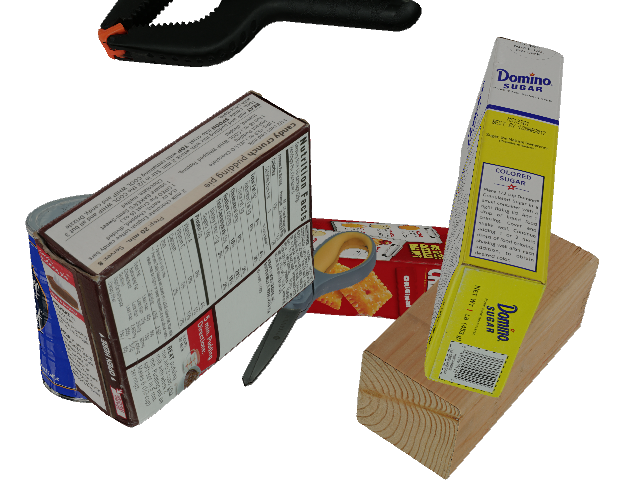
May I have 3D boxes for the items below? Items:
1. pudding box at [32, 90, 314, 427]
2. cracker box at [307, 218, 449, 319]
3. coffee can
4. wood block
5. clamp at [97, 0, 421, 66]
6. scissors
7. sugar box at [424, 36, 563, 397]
[{"bbox_3d":[-0.051,0.007,0.421,0.039,0.090,0.113,29,52,29],"label":"pudding box"},{"bbox_3d":[0.042,0.030,1.143,0.214,0.072,0.164,5,15,8],"label":"cracker box"},{"bbox_3d":[-0.179,0.045,0.862,0.103,0.140,0.103,0,22,0],"label":"coffee can"},{"bbox_3d":[0.128,0.079,0.863,0.091,0.090,0.205,31,50,27],"label":"wood block"},{"bbox_3d":[-0.047,-0.169,0.724,0.210,0.165,0.036,-32,-18,-5],"label":"clamp"},{"bbox_3d":[-0.031,0.035,0.724,0.096,0.016,0.201,16,31,27],"label":"scissors"},{"bbox_3d":[0.093,-0.017,0.559,0.048,0.176,0.093,15,-42,4],"label":"sugar box"}]
